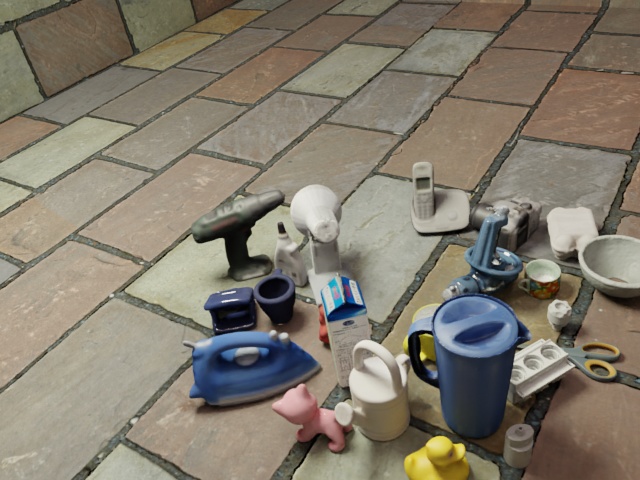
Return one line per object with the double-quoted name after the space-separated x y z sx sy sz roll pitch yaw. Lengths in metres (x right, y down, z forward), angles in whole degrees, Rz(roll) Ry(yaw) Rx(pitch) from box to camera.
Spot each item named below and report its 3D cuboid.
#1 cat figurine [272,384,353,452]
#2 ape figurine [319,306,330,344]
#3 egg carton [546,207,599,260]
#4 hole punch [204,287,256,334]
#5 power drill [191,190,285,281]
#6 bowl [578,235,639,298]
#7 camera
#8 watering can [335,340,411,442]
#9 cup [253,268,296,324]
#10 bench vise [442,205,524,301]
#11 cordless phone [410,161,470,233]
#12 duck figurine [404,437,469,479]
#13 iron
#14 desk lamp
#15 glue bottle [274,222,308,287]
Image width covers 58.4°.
-0.014 0.302 1.003 0.127 0.118 0.067 5 40 19 "cat figurine"
0.021 0.168 1.188 0.075 0.092 0.078 17 45 30 "ape figurine"
0.582 -0.017 1.319 0.107 0.069 0.150 0 39 13 "egg carton"
-0.200 0.141 1.271 0.108 0.091 0.101 -10 38 0 "hole punch"
-0.179 -0.009 1.362 0.229 0.209 0.075 -14 38 -6 "power drill"
0.625 0.067 1.198 0.167 0.075 0.167 -6 38 5 "bowl"
0.439 -0.057 1.376 0.136 0.101 0.143 26 50 37 "camera"
0.097 0.254 0.977 0.100 0.194 0.173 8 41 21 "watering can"
-0.092 0.129 1.260 0.091 0.095 0.117 -5 38 7 "cup"
0.339 0.050 1.163 0.121 0.220 0.208 17 45 31 "bench vise"
0.293 -0.110 1.407 0.147 0.185 0.094 -6 38 4 "cordless phone"
0.187 0.351 0.921 0.104 0.086 0.077 -6 38 5 "duck figurine"
-0.133 0.225 1.108 0.258 0.142 0.118 -10 38 -1 "iron"
0.012 0.005 1.298 0.118 0.214 0.203 -14 38 -6 "desk lamp"
-0.075 0.029 1.319 0.077 0.173 0.037 15 44 29 "glue bottle"
